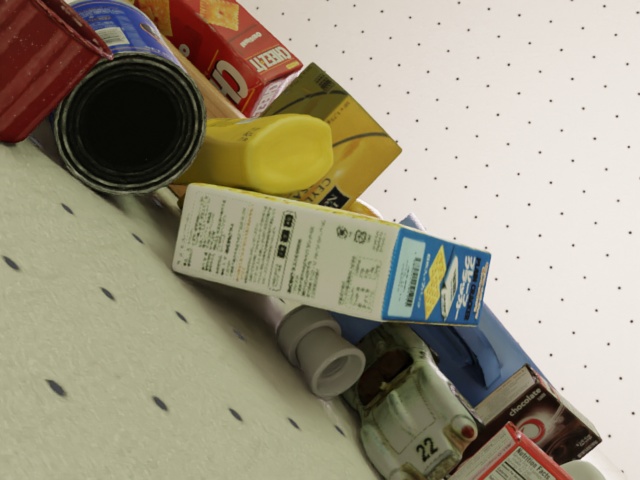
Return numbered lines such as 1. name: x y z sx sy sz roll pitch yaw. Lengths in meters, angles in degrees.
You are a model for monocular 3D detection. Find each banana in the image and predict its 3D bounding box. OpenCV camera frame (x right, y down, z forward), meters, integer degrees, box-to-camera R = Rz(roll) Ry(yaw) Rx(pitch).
1. banana: 0.039 -0.017 1.133 0.069 0.037 0.198 35 -7 7

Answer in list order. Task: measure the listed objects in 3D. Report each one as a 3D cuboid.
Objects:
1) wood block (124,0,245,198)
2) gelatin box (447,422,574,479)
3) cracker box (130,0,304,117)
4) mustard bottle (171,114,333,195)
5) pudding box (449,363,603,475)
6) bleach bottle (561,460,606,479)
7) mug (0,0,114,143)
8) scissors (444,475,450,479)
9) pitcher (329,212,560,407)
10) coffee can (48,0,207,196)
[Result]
1. wood block: -0.151 -0.133 0.993 0.206 0.090 0.090 45 5 11
2. gelatin box: 0.116 0.170 0.676 0.073 0.089 0.030 42 7 -17
3. cracker box: -0.140 -0.184 1.090 0.214 0.164 0.072 46 45 11
4. mustard bottle: -0.089 -0.069 0.833 0.192 0.058 0.096 6 19 41
5. pudding box: 0.166 0.172 0.903 0.090 0.113 0.039 41 11 -23
6. bleach bottle: 0.255 0.285 0.877 0.250 0.068 0.103 51 8 -39
7. mug: -0.194 -0.120 0.636 0.117 0.081 0.093 42 6 -25
8. scissors: 0.145 0.229 0.830 0.201 0.016 0.096 40 7 -34
9. pitcher: 0.114 0.100 0.984 0.243 0.145 0.149 48 28 3
10. coffee can: -0.147 -0.106 0.762 0.102 0.103 0.140 40 7 -33
